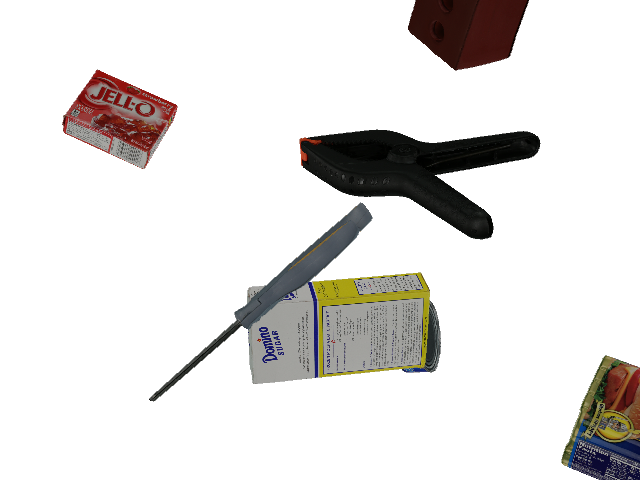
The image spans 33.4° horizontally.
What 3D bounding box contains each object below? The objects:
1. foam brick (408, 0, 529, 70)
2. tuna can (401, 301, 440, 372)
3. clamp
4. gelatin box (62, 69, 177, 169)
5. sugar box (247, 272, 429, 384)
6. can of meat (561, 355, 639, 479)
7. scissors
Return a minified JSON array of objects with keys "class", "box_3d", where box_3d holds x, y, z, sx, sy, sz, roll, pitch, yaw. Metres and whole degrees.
[{"class":"foam brick","box_3d":[0.098,-0.157,0.681,0.051,0.078,0.053,-21,52,-32]},{"class":"tuna can","box_3d":[0.113,0.113,1.259,0.034,0.086,0.086,-5,-2,23]},{"class":"clamp","box_3d":[0.083,-0.068,0.943,0.210,0.036,0.164,15,36,27]},{"class":"gelatin box","box_3d":[-0.194,-0.119,1.036,0.089,0.073,0.030,25,-41,-2]},{"class":"sugar box","box_3d":[0.017,0.086,1.053,0.176,0.093,0.048,-3,26,-6]},{"class":"can of meat","box_3d":[0.235,0.140,0.792,0.084,0.057,0.102,20,41,20]},{"class":"scissors","box_3d":[-0.040,0.044,0.717,0.201,0.016,0.096,-42,2,-6]}]
